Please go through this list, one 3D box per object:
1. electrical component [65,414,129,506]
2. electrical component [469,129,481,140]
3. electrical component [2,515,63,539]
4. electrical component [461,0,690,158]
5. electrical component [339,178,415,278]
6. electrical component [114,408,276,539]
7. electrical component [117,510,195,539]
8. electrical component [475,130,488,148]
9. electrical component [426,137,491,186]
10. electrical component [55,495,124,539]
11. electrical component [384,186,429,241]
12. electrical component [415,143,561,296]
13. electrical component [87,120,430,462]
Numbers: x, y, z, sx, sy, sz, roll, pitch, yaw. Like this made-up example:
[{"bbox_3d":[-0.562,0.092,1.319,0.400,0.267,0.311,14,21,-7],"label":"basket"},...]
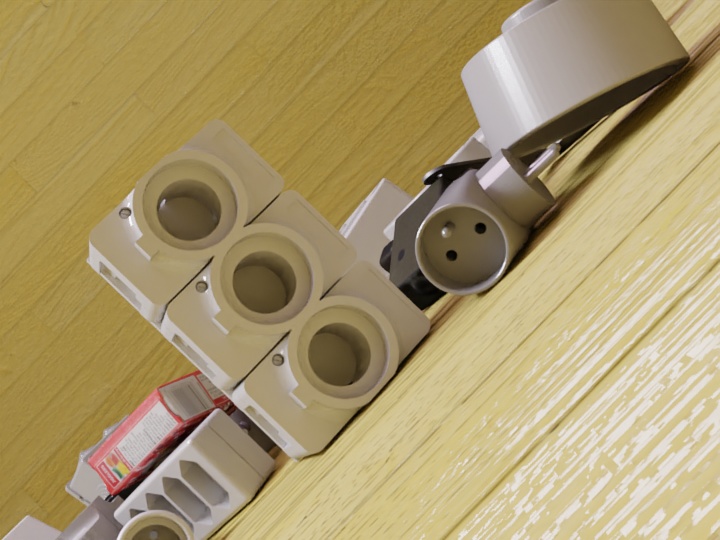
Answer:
[{"bbox_3d":[-0.222,0.199,1.050,0.048,0.100,0.099,-60,-6,34],"label":"electrical component"},{"bbox_3d":[0.130,-0.119,0.996,0.081,0.042,0.064,-46,4,18],"label":"electrical component"},{"bbox_3d":[-0.263,0.258,0.797,0.108,0.056,0.108,-50,-17,-66],"label":"electrical component"},{"bbox_3d":[0.103,-0.106,0.543,0.108,0.060,0.108,-26,-5,-2],"label":"electrical component"},{"bbox_3d":[0.000,0.000,0.816,0.108,0.056,0.109,-57,5,-20],"label":"electrical component"},{"bbox_3d":[-0.088,0.117,0.626,0.083,0.047,0.075,-45,2,30],"label":"electrical component"},{"bbox_3d":[-0.106,0.146,0.557,0.040,0.040,0.046,-46,-3,-20],"label":"electrical component"},{"bbox_3d":[0.106,-0.090,0.857,0.077,0.043,0.079,-46,5,-7],"label":"electrical component"},{"bbox_3d":[0.082,-0.063,0.785,0.055,0.047,0.055,-46,2,2],"label":"electrical component"},{"bbox_3d":[-0.170,0.194,0.587,0.105,0.060,0.186,-46,2,-1],"label":"electrical component"},{"bbox_3d":[0.049,-0.026,0.711,0.055,0.047,0.055,-46,2,2],"label":"electrical component"},{"bbox_3d":[0.066,-0.031,0.513,0.079,0.043,0.077,-45,2,19],"label":"electrical component"},{"bbox_3d":[-0.051,0.011,0.537,0.089,0.150,0.062,-46,1,-19],"label":"electrical component"}]
